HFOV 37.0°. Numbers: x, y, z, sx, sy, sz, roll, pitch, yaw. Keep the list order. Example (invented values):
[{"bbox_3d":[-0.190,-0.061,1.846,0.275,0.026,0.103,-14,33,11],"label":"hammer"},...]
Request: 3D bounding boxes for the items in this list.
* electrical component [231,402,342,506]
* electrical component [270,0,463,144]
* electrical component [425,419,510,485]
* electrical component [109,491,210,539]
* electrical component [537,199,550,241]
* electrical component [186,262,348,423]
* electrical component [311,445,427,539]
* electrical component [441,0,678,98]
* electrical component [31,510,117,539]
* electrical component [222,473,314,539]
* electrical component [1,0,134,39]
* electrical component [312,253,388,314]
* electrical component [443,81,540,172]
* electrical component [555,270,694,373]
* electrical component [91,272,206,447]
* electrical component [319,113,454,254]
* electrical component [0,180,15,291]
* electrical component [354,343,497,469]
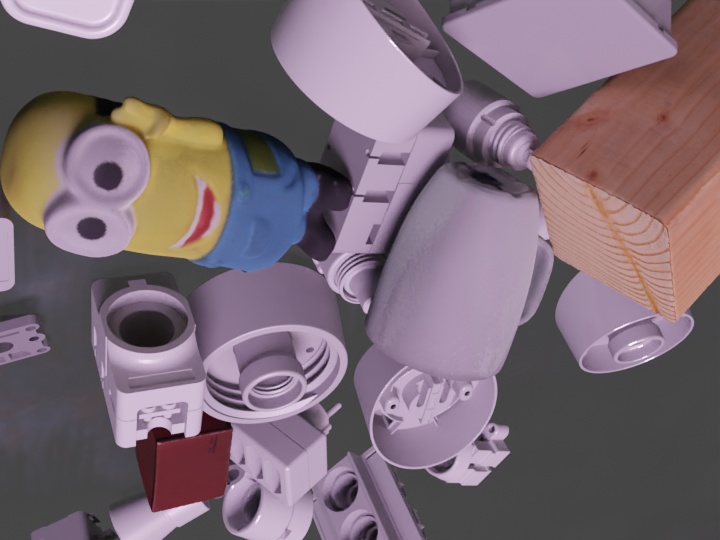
[{"bbox_3d":[-0.046,0.111,0.753,0.077,0.066,0.047,-38,147,-32],"label":"electrical component"},{"bbox_3d":[0.007,-0.112,0.522,0.099,0.099,0.064,15,130,-37],"label":"electrical component"},{"bbox_3d":[0.081,0.144,0.861,0.055,0.048,0.066,11,127,-45],"label":"electrical component"},{"bbox_3d":[-0.142,0.173,0.780,0.065,0.044,0.044,-30,139,-3],"label":"electrical component"},{"bbox_3d":[0.113,-0.032,0.705,0.061,0.035,0.035,-8,136,-23],"label":"electrical component"},{"bbox_3d":[-0.060,0.053,0.677,0.108,0.060,0.108,-12,140,-10],"label":"electrical component"},{"bbox_3d":[0.016,0.209,0.836,0.079,0.121,0.063,-41,140,16],"label":"electrical component"},{"bbox_3d":[0.104,-0.138,0.553,0.100,0.048,0.100,-12,154,42],"label":"electrical component"},{"bbox_3d":[-0.205,0.212,0.769,0.081,0.063,0.042,-24,138,-3],"label":"electrical component"},{"bbox_3d":[-0.071,0.180,0.813,0.047,0.055,0.055,26,117,-38],"label":"electrical component"},{"bbox_3d":[-0.116,-0.153,0.444,0.054,0.059,0.095,8,128,-33],"label":"electrical component"},{"bbox_3d":[0.000,0.000,0.658,0.048,0.062,0.048,-14,137,-13],"label":"electrical component"},{"bbox_3d":[0.077,-0.078,0.611,0.040,0.078,0.040,-19,130,-25],"label":"electrical component"},{"bbox_3d":[0.199,0.033,0.811,0.099,0.064,0.099,-14,151,-8],"label":"electrical component"},{"bbox_3d":[-0.124,0.047,0.622,0.050,0.089,0.055,-7,135,-21],"label":"electrical component"},{"bbox_3d":[0.014,-0.057,0.616,0.056,0.050,0.089,0,132,-27],"label":"electrical component"},{"bbox_3d":[-0.221,-0.016,0.534,0.089,0.055,0.050,-6,135,-22],"label":"electrical component"},{"bbox_3d":[0.046,0.086,0.768,0.099,0.064,0.099,-15,137,-14],"label":"electrical component"}]
